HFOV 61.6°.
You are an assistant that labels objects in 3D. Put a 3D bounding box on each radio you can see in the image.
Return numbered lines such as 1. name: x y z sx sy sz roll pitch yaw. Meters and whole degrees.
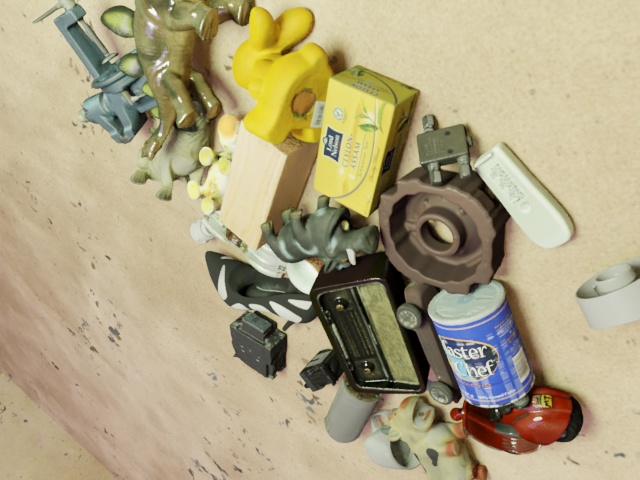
1. radio: 0.080 0.135 0.835 0.131 0.073 0.229 -9 118 26

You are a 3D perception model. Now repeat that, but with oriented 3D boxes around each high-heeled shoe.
1. high-heeled shoe: -0.110 0.073 0.990 0.249 0.086 0.145 39 134 7

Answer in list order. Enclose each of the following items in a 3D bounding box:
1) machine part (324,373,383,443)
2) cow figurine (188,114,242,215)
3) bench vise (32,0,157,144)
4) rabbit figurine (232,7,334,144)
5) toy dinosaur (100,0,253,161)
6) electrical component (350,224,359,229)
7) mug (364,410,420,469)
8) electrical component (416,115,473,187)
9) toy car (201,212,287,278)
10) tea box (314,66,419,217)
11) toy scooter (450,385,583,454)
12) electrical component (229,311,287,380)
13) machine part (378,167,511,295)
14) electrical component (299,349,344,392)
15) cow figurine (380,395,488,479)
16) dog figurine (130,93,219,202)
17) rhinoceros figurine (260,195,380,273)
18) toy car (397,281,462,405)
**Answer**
1. machine part: 0.062 0.310 1.009 0.079 0.079 0.243 35 137 17
2. cow figurine: -0.144 -0.126 0.878 0.068 0.098 0.167 40 119 20
3. bench vise: -0.361 -0.287 0.903 0.224 0.129 0.240 -5 133 35
4. rabbit figurine: -0.065 -0.223 0.712 0.173 0.122 0.162 43 137 41
5. toy dinosaur: -0.203 -0.327 0.740 0.199 0.105 0.470 31 118 14
6. electrical component: 0.012 -0.005 0.849 0.102 0.045 0.078 33 137 19
7. mug: 0.125 0.373 1.001 0.109 0.081 0.107 59 143 6
8. electrical component: 0.150 -0.111 0.642 0.063 0.021 0.094 -12 69 21
9. toy car: -0.132 -0.007 0.966 0.202 0.056 0.073 37 137 15
10. tea box: 0.056 -0.127 0.705 0.098 0.068 0.169 29 135 23
11. toy scooter: 0.269 0.253 0.766 0.135 0.075 0.183 21 141 -5
12. electrical component: -0.129 0.212 1.121 0.115 0.058 0.134 23 132 26
13. machine part: 0.160 -0.013 0.706 0.180 0.056 0.179 24 133 28
14. electrical component: 0.002 0.246 1.020 0.047 0.075 0.119 54 141 -5
15. cow figurine: 0.190 0.348 0.919 0.127 0.085 0.194 -17 107 36
16. dog figurine: -0.251 -0.182 0.932 0.173 0.121 0.190 28 116 28
17. rhinoceros figurine: -0.002 -0.002 0.778 0.190 0.073 0.112 -7 108 42
18. toy car: 0.170 0.149 0.789 0.053 0.089 0.202 -5 117 43
